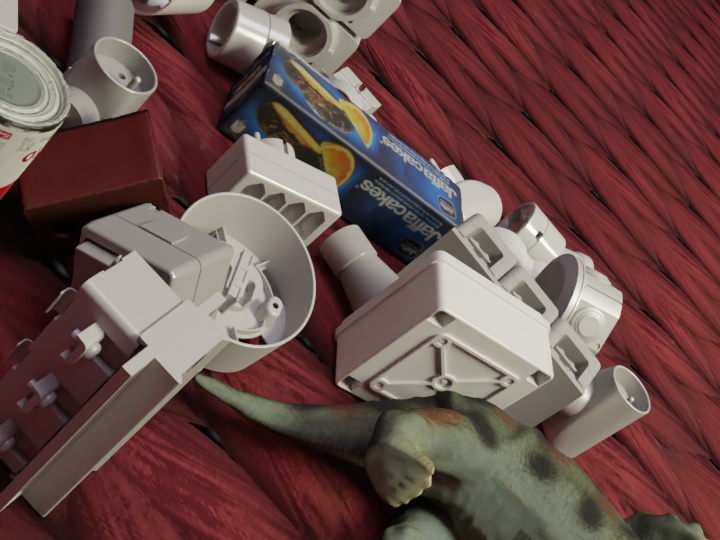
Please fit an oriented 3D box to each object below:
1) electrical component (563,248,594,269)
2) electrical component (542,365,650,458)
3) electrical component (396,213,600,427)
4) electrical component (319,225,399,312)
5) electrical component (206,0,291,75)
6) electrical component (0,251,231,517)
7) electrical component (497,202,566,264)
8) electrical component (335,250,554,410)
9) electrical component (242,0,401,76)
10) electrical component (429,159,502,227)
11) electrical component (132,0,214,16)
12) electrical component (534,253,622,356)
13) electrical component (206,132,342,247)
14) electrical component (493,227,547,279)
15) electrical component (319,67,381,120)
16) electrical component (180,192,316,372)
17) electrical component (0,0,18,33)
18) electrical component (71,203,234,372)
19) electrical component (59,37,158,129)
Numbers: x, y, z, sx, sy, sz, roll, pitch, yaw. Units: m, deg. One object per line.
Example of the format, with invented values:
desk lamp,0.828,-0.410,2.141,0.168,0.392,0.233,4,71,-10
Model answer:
electrical component,0.193,-0.003,1.025,0.046,0.040,0.040,24,40,-27
electrical component,0.175,0.103,0.855,0.079,0.077,0.044,38,34,-18
electrical component,0.096,0.044,0.807,0.150,0.089,0.062,52,32,3
electrical component,0.000,0.000,0.782,0.044,0.044,0.065,-7,57,-54
electrical component,-0.089,-0.181,0.848,0.047,0.055,0.055,20,42,-33
electrical component,-0.125,0.051,0.496,0.063,0.121,0.079,47,32,-1
electrical component,0.156,-0.027,0.990,0.047,0.055,0.055,44,32,-17
electrical component,0.056,0.055,0.730,0.109,0.109,0.056,31,39,-27
electrical component,-0.063,-0.263,0.916,0.186,0.105,0.060,39,34,-17
electrical component,0.078,-0.064,0.942,0.079,0.044,0.077,56,32,10
electrical component,-0.148,-0.236,0.795,0.099,0.099,0.064,53,38,5
electrical component,0.166,0.032,0.858,0.051,0.080,0.080,27,37,-15
electrical component,-0.063,-0.068,0.767,0.083,0.047,0.075,24,40,-36
electrical component,0.150,0.015,0.939,0.138,0.052,0.073,43,32,-10
electrical component,-0.017,-0.138,0.901,0.066,0.048,0.055,49,24,-3
electrical component,-0.080,0.009,0.650,0.099,0.064,0.099,32,36,-27
electrical component,-0.255,-0.171,0.636,0.100,0.048,0.099,21,42,-38
electrical component,-0.117,0.023,0.569,0.062,0.096,0.061,27,26,19
electrical component,-0.168,-0.092,0.634,0.043,0.077,0.079,47,32,-5
